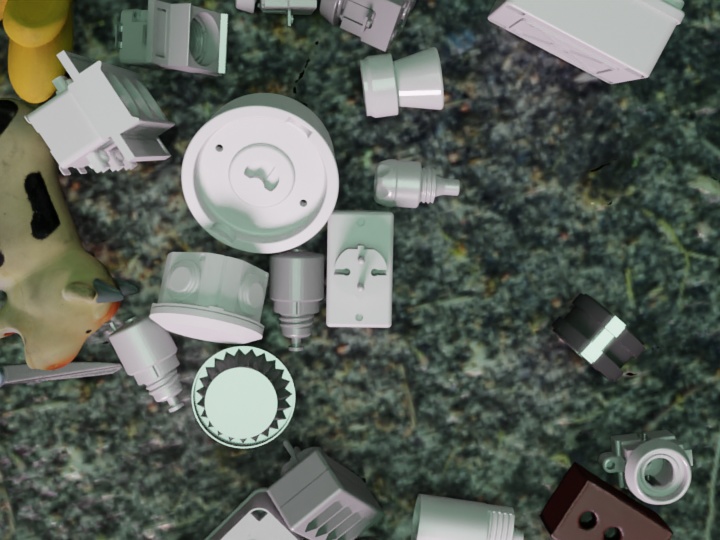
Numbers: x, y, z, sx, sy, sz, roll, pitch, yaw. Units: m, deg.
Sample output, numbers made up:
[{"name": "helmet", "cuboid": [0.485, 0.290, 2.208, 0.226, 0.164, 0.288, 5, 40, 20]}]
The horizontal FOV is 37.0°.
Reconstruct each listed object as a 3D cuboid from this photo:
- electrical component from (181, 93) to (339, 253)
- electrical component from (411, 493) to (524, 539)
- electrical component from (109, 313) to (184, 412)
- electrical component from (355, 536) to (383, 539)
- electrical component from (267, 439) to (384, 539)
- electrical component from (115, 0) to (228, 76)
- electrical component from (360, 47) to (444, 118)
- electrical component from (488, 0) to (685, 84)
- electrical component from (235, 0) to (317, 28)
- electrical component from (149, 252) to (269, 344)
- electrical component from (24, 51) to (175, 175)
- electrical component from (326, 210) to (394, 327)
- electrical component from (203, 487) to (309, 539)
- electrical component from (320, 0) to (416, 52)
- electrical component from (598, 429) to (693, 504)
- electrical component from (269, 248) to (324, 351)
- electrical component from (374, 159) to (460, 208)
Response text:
[{"name": "electrical component", "cuboid": [-0.068, -0.073, 0.762, 0.108, 0.060, 0.108, 0, 115, 1]}, {"name": "electrical component", "cuboid": [0.081, 0.194, 0.802, 0.081, 0.043, 0.043, 9, 95, -2]}, {"name": "electrical component", "cuboid": [-0.152, 0.067, 0.787, 0.040, 0.040, 0.078, -26, 95, 1]}, {"name": "electrical component", "cuboid": [0.024, 0.236, 0.787, 0.079, 0.077, 0.043, 26, 94, -3]}, {"name": "electrical component", "cuboid": [-0.033, 0.155, 0.786, 0.047, 0.083, 0.075, -39, 57, 2]}, {"name": "electrical component", "cuboid": [-0.132, -0.160, 0.751, 0.064, 0.081, 0.042, 5, 94, 27]}, {"name": "electrical component", "cuboid": [0.030, -0.134, 0.771, 0.055, 0.045, 0.045, -8, 95, 0]}, {"name": "electrical component", "cuboid": [0.151, -0.177, 0.739, 0.109, 0.108, 0.056, 27, 97, -4]}, {"name": "electrical component", "cuboid": [-0.061, -0.206, 0.763, 0.055, 0.048, 0.066, -1, 95, -9]}, {"name": "electrical component", "cuboid": [-0.105, 0.021, 0.761, 0.080, 0.080, 0.051, 10, 77, -2]}, {"name": "electrical component", "cuboid": [-0.175, -0.101, 0.731, 0.063, 0.121, 0.078, -33, 95, 4]}, {"name": "electrical component", "cuboid": [0.000, 0.000, 0.767, 0.047, 0.075, 0.083, 1, 95, -1]}, {"name": "electrical component", "cuboid": [-0.085, 0.226, 0.794, 0.113, 0.057, 0.078, -45, 94, 3]}, {"name": "electrical component", "cuboid": [0.005, -0.189, 0.761, 0.055, 0.066, 0.048, 25, 128, 5]}, {"name": "electrical component", "cuboid": [0.216, 0.145, 0.795, 0.066, 0.055, 0.048, -6, 95, -1]}, {"name": "electrical component", "cuboid": [-0.046, 0.020, 0.785, 0.040, 0.040, 0.078, 1, 95, -1]}, {"name": "electrical component", "cuboid": [0.042, -0.062, 0.783, 0.061, 0.035, 0.035, 3, 95, -4]}]
